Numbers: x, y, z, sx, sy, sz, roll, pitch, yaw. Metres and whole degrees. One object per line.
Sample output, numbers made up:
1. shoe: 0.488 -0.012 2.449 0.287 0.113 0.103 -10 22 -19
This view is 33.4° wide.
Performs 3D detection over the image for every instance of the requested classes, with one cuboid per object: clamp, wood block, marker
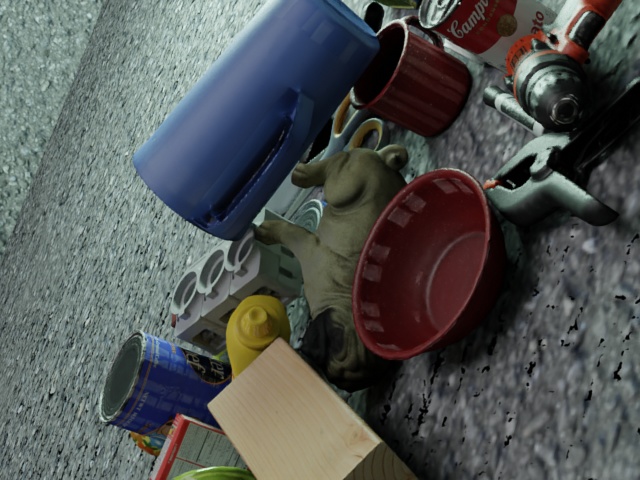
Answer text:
1. clamp: 0.033 -0.149 1.170 0.210 0.036 0.164 -51 36 34
2. clamp: 0.175 -0.043 0.779 0.172 0.039 0.120 -35 21 57
3. wood block: -0.002 0.170 0.847 0.091 0.090 0.206 -43 28 -6
4. marker: 0.166 -0.106 0.888 0.020 0.020 0.121 -60 25 12

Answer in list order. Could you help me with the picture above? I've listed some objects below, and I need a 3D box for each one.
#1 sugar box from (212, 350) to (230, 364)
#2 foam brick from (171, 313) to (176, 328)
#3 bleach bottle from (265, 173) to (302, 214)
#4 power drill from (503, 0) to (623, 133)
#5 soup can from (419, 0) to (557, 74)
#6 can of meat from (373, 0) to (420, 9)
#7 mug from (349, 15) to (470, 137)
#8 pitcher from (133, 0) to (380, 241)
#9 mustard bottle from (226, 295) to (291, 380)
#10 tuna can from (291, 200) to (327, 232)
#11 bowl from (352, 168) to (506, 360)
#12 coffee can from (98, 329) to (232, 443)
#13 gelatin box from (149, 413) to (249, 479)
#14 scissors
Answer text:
1. sugar box: -0.083 0.052 1.217 0.093 0.048 0.176 -47 27 32
2. foam brick: -0.139 0.075 1.302 0.078 0.053 0.051 -45 31 36
3. bleach bottle: -0.076 -0.114 1.340 0.102 0.068 0.251 -61 22 9
4. power drill: 0.206 -0.171 0.778 0.188 0.057 0.184 -54 11 19
5. soup can: 0.144 -0.188 0.905 0.069 0.102 0.068 -46 31 37
6. can of meat: 0.088 -0.307 1.188 0.084 0.057 0.102 -66 24 4
7. mug: 0.089 -0.160 1.017 0.093 0.081 0.117 -29 43 54
8. pitcher: -0.053 -0.120 1.005 0.243 0.149 0.144 -49 -13 16
9. mustard bottle: -0.056 0.105 0.995 0.192 0.058 0.096 95 -179 -65
10. tuna can: -0.007 0.001 1.124 0.086 0.033 0.086 -46 31 37
11. bowl: 0.096 0.026 0.852 0.162 0.055 0.162 -36 42 41
12. coffee can: -0.148 0.166 1.128 0.103 0.140 0.103 -46 30 37
13. gelatin box: -0.116 0.224 1.071 0.073 0.089 0.030 -68 22 -5
14. scissors: 0.016 -0.070 1.124 0.096 0.016 0.202 52 124 44
